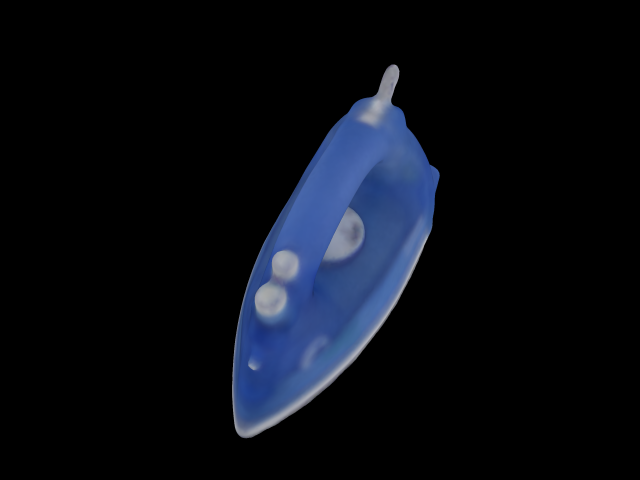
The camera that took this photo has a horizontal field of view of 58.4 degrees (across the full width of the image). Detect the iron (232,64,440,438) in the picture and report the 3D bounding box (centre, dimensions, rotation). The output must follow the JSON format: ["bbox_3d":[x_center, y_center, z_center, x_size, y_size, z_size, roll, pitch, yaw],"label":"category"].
[{"bbox_3d":[0.004,0.001,0.400,0.118,0.141,0.258,21,58,14],"label":"iron"}]
